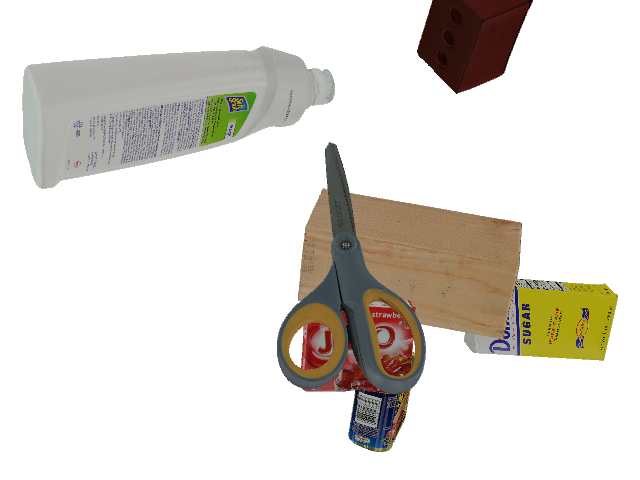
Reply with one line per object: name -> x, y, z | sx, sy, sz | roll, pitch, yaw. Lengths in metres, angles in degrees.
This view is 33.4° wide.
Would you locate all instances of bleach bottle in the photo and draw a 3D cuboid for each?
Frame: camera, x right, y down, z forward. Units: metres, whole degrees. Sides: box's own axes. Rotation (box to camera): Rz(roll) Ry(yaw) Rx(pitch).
bleach bottle -> -0.110, -0.107, 0.868 | 0.250, 0.068, 0.103 | -10, -32, -22

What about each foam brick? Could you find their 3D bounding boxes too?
foam brick -> 0.114, -0.160, 0.802 | 0.051, 0.053, 0.078 | -27, -28, -26

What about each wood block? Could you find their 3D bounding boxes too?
wood block -> 0.090, 0.022, 1.068 | 0.206, 0.090, 0.090 | 10, 30, 7

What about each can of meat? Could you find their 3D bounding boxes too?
can of meat -> 0.071, 0.180, 1.217 | 0.057, 0.084, 0.102 | 14, 24, 14

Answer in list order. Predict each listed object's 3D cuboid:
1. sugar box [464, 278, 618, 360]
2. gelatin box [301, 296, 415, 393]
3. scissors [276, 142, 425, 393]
sugar box -> 0.275, 0.098, 1.338 | 0.176, 0.093, 0.048 | 3, 18, -11
gelatin box -> 0.030, 0.085, 0.867 | 0.089, 0.073, 0.030 | 2, 12, -6
scissors -> 0.001, 0.017, 0.670 | 0.096, 0.202, 0.016 | -17, -39, -11
